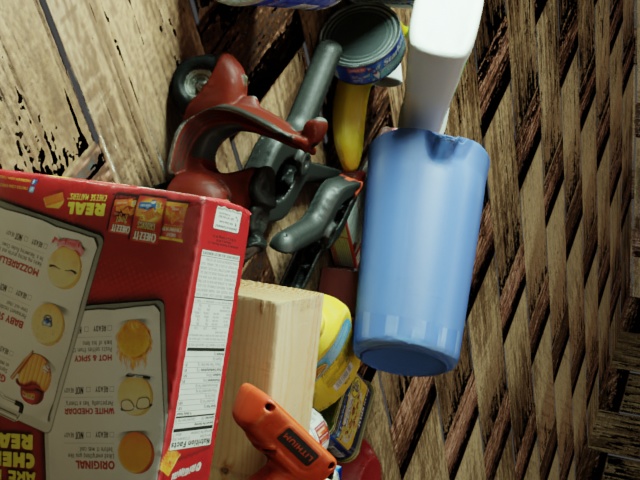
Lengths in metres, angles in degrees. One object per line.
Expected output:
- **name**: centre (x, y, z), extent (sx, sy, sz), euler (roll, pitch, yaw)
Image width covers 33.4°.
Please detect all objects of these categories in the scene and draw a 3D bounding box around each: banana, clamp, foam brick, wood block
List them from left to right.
- **wood block**: centre (-0.064, 0.146, 0.960), extent (0.090, 0.091, 0.206), euler (-6, 104, -64)
- **clamp**: centre (-0.026, -0.075, 1.041), extent (0.164, 0.036, 0.209), euler (84, 29, -44)
- **clamp**: centre (-0.007, 0.001, 1.083), extent (0.171, 0.039, 0.120), euler (-47, 161, -44)
- **foam brick**: centre (0.035, 0.061, 1.206), extent (0.078, 0.053, 0.051), euler (19, 80, -67)
- **banana**: centre (0.052, -0.172, 1.160), extent (0.069, 0.037, 0.197), euler (33, 71, -19)

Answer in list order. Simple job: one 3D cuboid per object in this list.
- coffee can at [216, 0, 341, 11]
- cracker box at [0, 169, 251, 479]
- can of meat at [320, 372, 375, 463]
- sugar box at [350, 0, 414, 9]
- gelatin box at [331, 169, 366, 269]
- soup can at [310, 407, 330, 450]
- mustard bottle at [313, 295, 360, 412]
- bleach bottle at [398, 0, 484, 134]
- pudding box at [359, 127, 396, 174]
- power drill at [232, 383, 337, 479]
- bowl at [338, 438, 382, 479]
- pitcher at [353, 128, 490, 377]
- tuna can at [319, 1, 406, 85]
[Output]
- **coffee can**: centre (-0.035, -0.243, 0.881), extent (0.140, 0.103, 0.103), euler (-21, 117, -64)
- **cracker box**: centre (-0.141, 0.071, 0.668), extent (0.072, 0.164, 0.214), euler (12, 86, -64)
- **can of meat**: centre (0.015, 0.188, 1.199), extent (0.084, 0.058, 0.102), euler (54, 48, -55)
- **sugar box**: centre (0.051, -0.269, 1.081), extent (0.176, 0.093, 0.048), euler (2, 97, -66)
- **gelatin box**: centre (0.033, -0.023, 1.203), extent (0.089, 0.030, 0.073), euler (75, 31, -42)
- **soup can**: centre (-0.040, 0.209, 1.065), extent (0.102, 0.069, 0.068), euler (-27, 122, -63)
- **mustard bottle**: centre (-0.005, 0.107, 1.081), extent (0.096, 0.058, 0.191), euler (-52, 158, -14)
- **bleach bottle**: centre (0.120, -0.171, 1.157), extent (0.251, 0.068, 0.102), euler (93, 11, -67)
- **pudding box**: centre (0.081, -0.070, 1.284), extent (0.113, 0.039, 0.090), euler (-58, 147, -44)
- **power drill**: centre (-0.089, 0.210, 0.852), extent (0.187, 0.057, 0.184), euler (-50, 123, -11)
- **bowl**: centre (0.032, 0.300, 1.277), extent (0.162, 0.055, 0.162), euler (8, 90, -67)
- **pitcher**: centre (0.101, 0.018, 1.126), extent (0.149, 0.145, 0.243), euler (36, 56, -46)
- **tuna can**: centre (0.044, -0.202, 1.097), extent (0.033, 0.086, 0.086), euler (63, 42, -56)
